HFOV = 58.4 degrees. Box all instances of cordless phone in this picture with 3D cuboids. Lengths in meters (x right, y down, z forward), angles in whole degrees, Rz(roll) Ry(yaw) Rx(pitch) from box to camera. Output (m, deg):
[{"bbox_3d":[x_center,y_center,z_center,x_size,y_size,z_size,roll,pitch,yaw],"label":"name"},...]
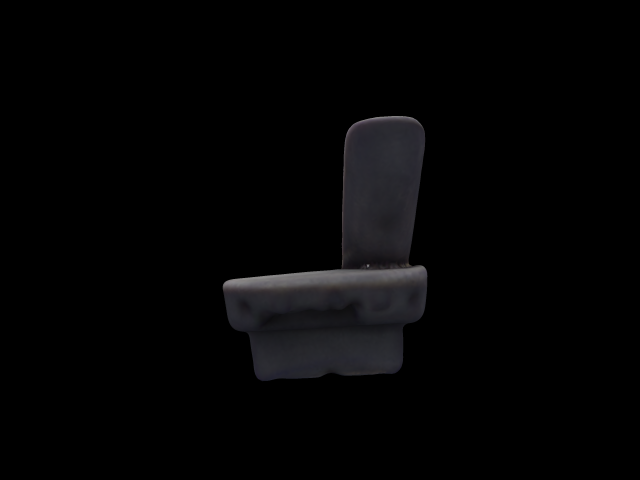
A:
[{"bbox_3d":[0.004,0.001,0.400,0.147,0.185,0.094,-6,32,-9],"label":"cordless phone"}]
